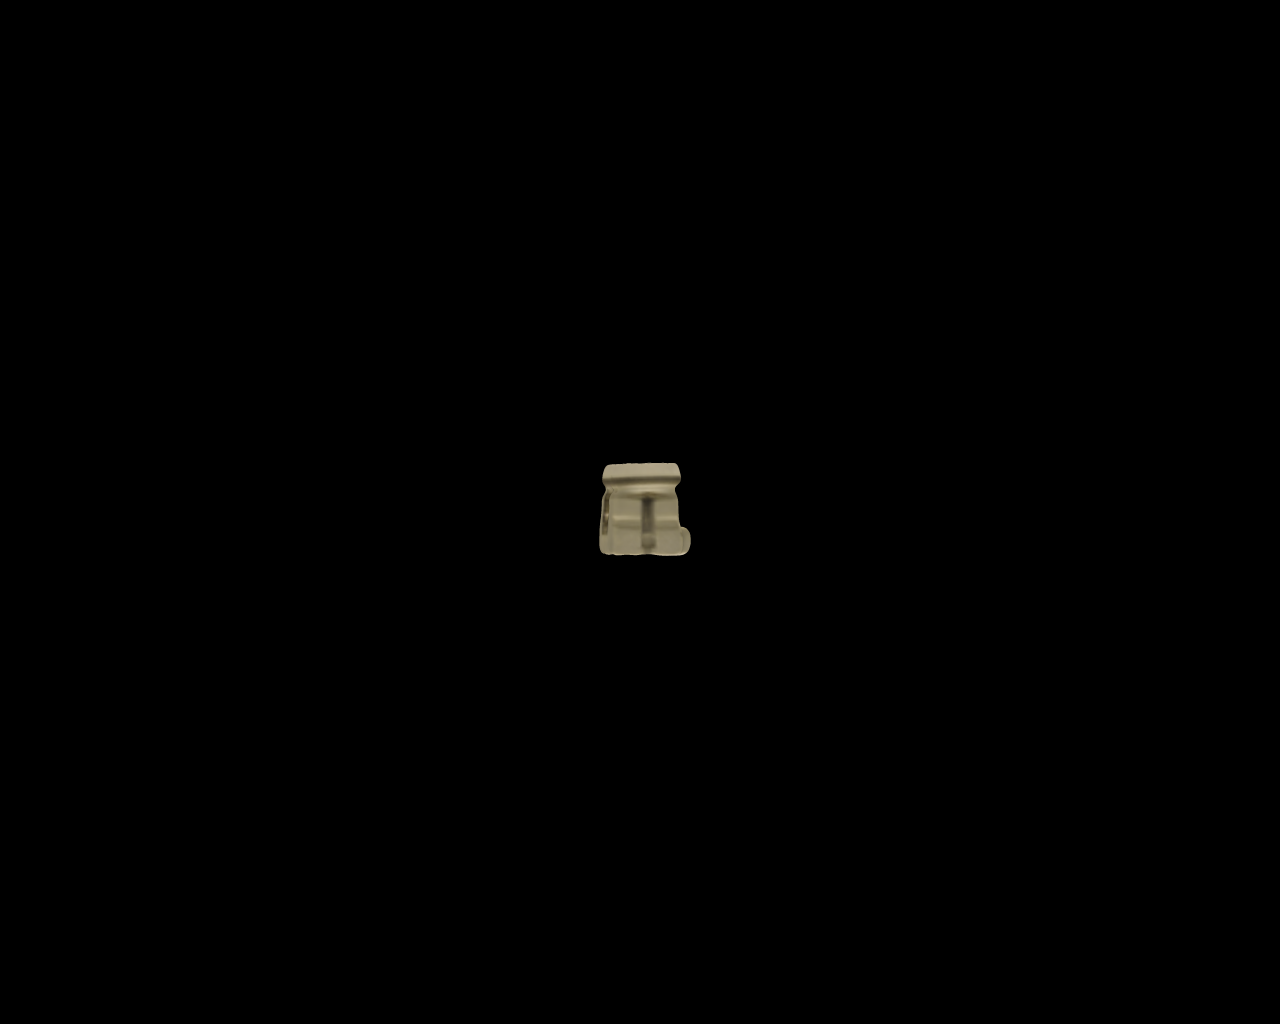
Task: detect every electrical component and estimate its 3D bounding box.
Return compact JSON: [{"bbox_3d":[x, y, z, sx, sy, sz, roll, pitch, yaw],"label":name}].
[{"bbox_3d":[0.001,-0.003,0.650,0.066,0.055,0.048,0,0,-17],"label":"electrical component"}]
